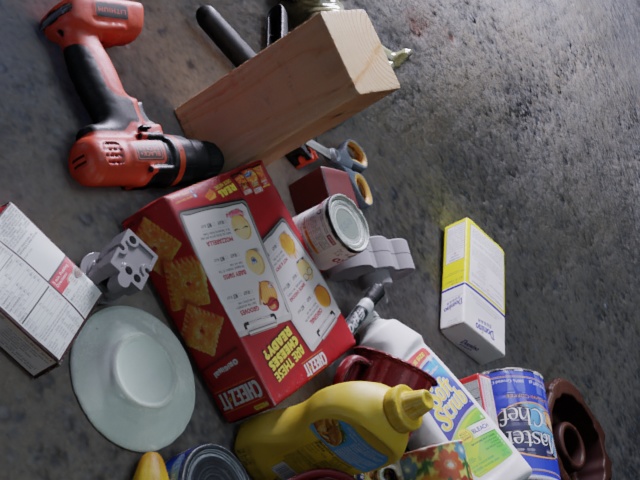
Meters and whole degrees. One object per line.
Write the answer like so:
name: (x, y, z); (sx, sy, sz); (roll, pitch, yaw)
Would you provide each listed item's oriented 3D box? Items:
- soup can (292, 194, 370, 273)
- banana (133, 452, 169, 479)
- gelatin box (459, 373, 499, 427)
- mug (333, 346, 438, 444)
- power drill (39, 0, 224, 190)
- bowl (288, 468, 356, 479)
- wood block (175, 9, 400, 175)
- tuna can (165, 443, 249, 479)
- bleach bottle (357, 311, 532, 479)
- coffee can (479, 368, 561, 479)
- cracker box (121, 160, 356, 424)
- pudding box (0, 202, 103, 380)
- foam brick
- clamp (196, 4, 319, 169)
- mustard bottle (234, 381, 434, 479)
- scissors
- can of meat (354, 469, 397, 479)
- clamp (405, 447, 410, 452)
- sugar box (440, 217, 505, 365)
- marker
soup can: (-0.007, 0.001, 1.118); (0.068, 0.102, 0.068); (33, 43, -37)
banana: (-0.154, 0.243, 0.810); (0.069, 0.037, 0.197); (55, 34, -11)
gelatin box: (0.168, 0.208, 1.234); (0.030, 0.073, 0.089); (24, 49, -44)
mug: (0.054, 0.157, 1.066); (0.117, 0.093, 0.081); (38, 70, -42)
power drill: (-0.180, -0.138, 1.024); (0.184, 0.057, 0.188); (-6, 72, -55)
bowl: (-0.013, 0.282, 0.934); (0.161, 0.055, 0.162); (9, 75, -37)
wood block: (-0.035, -0.144, 1.088); (0.090, 0.206, 0.090); (-20, 84, -56)
tuna can: (-0.097, 0.218, 0.907); (0.086, 0.034, 0.086); (32, 44, -37)
bleach bottle: (0.112, 0.177, 1.147); (0.102, 0.068, 0.251); (-19, 62, -40)
coffee can: (0.226, 0.236, 1.266); (0.102, 0.103, 0.140); (29, 46, -40)
cracker box: (-0.074, 0.045, 1.027); (0.163, 0.072, 0.214); (-29, 92, -56)
pudding box: (-0.236, 0.039, 0.844); (0.113, 0.039, 0.090); (47, 37, -19)
foam brick: (0.008, -0.036, 1.210); (0.051, 0.053, 0.078); (4, 65, -52)
clamp: (-0.061, -0.183, 1.233); (0.164, 0.036, 0.210); (-9, 77, -55)
mustard bottle: (0.021, 0.172, 0.954); (0.096, 0.192, 0.058); (44, 38, -25)
scissors: (0.023, -0.080, 1.257); (0.201, 0.016, 0.096); (-15, 87, -69)
can of meat: (0.037, 0.251, 1.045); (0.083, 0.058, 0.102); (36, 42, -37)
clamp: (0.109, 0.221, 1.180); (0.120, 0.039, 0.171); (25, 42, -37)
sugar box: (0.202, 0.067, 1.407); (0.093, 0.048, 0.176); (39, 44, -31)
marker: (0.036, 0.089, 1.158); (0.020, 0.020, 0.121); (51, 53, -16)
